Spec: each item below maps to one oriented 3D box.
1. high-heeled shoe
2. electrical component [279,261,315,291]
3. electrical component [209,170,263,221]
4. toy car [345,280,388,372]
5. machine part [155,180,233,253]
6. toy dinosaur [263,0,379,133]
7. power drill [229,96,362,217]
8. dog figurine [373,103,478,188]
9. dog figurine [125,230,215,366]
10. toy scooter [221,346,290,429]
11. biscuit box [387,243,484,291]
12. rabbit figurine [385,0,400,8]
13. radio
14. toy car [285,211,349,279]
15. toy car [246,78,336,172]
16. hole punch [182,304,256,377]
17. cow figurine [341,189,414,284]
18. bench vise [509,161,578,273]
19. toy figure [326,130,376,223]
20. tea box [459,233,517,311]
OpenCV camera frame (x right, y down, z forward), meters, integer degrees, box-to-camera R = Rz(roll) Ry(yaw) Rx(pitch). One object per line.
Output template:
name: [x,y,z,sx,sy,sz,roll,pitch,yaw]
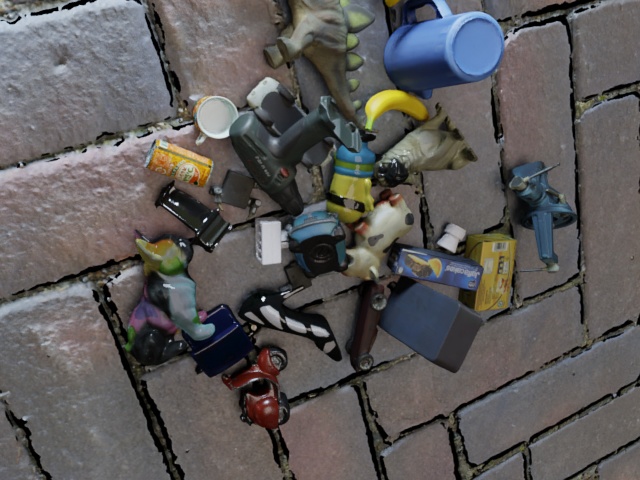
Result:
high-heeled shoe: [-0.055,0.193,1.105,0.145,0.086,0.248,-28,117,1]
electrical component: [-0.046,0.072,1.099,0.094,0.021,0.063,-26,113,-13]
electrical component: [-0.151,-0.085,0.997,0.102,0.045,0.078,23,97,-26]
toy car: [0.102,0.185,1.154,0.053,0.089,0.202,6,102,-21]
machine part: [-0.228,-0.042,0.954,0.139,0.039,0.084,40,60,-6]
toy dinosaur: [-0.003,-0.375,0.942,0.198,0.105,0.470,-30,125,-16]
power drill: [-0.032,-0.150,0.948,0.207,0.086,0.231,-19,133,30]
dog figurine: [0.211,-0.163,1.108,0.190,0.121,0.172,-36,136,18]
dog figurine: [-0.294,0.093,0.961,0.191,0.109,0.219,-29,110,-9]
toy scooter: [-0.133,0.310,1.105,0.135,0.075,0.183,-6,104,-21]
biscuit box: [0.254,0.059,1.175,0.203,0.063,0.059,12,101,-13]
rabbit figurine: [0.164,-0.489,0.937,0.162,0.173,0.121,-34,119,-15]
radio: [0.222,0.168,1.123,0.073,0.230,0.131,29,88,-27]
toy car: [-0.002,-0.003,1.041,0.109,0.103,0.161,-15,138,6]
toy car: [-0.049,-0.210,0.996,0.073,0.056,0.201,-45,120,2]
hole punch: [-0.192,0.206,1.044,0.142,0.092,0.115,-34,119,-14]
cow figurine: [0.114,0.002,1.113,0.195,0.086,0.127,-42,110,-7]
bench vise: [0.500,-0.048,1.202,0.223,0.129,0.240,26,60,-51]
toy figure: [0.060,-0.123,1.054,0.089,0.082,0.180,1,109,-11]
tea box: [0.390,0.074,1.250,0.098,0.068,0.169,-1,106,-20]
